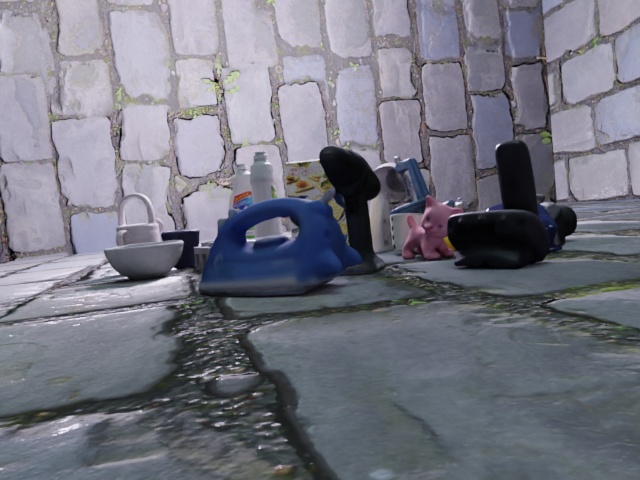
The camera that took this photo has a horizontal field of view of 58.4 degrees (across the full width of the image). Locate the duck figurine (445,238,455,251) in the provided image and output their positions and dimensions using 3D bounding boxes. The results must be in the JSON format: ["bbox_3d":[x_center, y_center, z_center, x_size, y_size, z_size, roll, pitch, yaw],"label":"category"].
[{"bbox_3d":[0.278,-0.022,1.192,0.105,0.086,0.077,-7,4,-24],"label":"duck figurine"}]

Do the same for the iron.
[{"bbox_3d":[-0.077,0.005,0.835,0.257,0.141,0.119,-4,4,23],"label":"iron"}]

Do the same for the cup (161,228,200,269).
[{"bbox_3d":[-0.341,0.023,1.394,0.092,0.095,0.117,-8,4,-39],"label":"cup"}]

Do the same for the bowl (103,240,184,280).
[{"bbox_3d":[-0.373,0.045,1.229,0.167,0.075,0.167,-6,3,1],"label":"bowl"}]

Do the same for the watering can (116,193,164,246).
[{"bbox_3d":[-0.443,-0.018,1.404,0.101,0.194,0.173,-6,3,-7],"label":"watering can"}]

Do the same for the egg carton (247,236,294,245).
[{"bbox_3d":[-0.111,0.031,1.079,0.150,0.069,0.107,-7,3,-15],"label":"egg carton"}]

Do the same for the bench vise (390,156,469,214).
[{"bbox_3d":[0.246,-0.096,1.350,0.207,0.220,0.122,-4,4,20],"label":"bench vise"}]

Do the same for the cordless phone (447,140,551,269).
[{"bbox_3d":[0.264,-0.053,0.871,0.147,0.185,0.094,-3,4,40],"label":"cordless phone"}]

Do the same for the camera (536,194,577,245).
[{"bbox_3d":[0.438,-0.042,1.124,0.137,0.101,0.143,-6,3,-12],"label":"camera"}]

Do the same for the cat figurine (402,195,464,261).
[{"bbox_3d":[0.207,-0.024,1.066,0.067,0.118,0.127,-8,4,-33],"label":"cat figurine"}]

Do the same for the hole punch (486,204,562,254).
[{"bbox_3d":[0.350,-0.021,0.991,0.108,0.091,0.101,-6,3,2],"label":"hole punch"}]

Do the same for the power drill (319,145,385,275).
[{"bbox_3d":[0.057,-0.050,0.967,0.075,0.208,0.230,-5,4,18],"label":"power drill"}]

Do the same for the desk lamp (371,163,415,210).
[{"bbox_3d":[0.209,-0.097,1.491,0.117,0.213,0.204,-4,4,24],"label":"desk lamp"}]

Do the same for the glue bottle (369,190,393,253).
[{"bbox_3d":[0.136,-0.059,1.306,0.037,0.173,0.078,-3,4,34],"label":"glue bottle"}]
